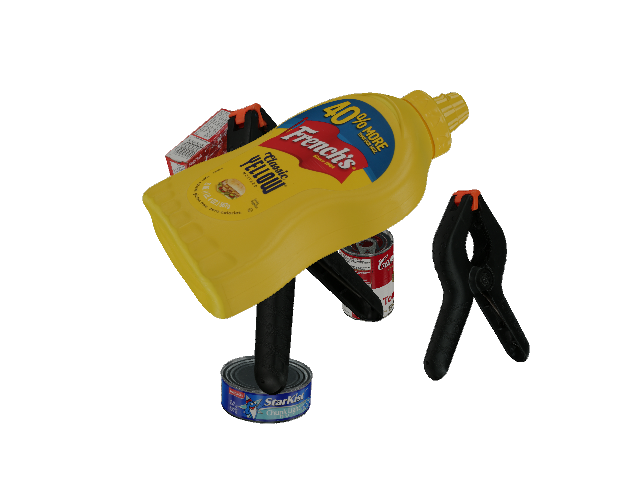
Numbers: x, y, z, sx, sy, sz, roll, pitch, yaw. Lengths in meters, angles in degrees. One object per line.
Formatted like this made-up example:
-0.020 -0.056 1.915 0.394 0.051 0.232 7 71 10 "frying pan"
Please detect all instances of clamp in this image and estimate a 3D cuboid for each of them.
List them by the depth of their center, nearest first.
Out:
-0.019 -0.003 0.825 0.036 0.210 0.164 -14 2 35 "clamp"
0.130 0.043 0.962 0.120 0.171 0.039 -17 7 -40 "clamp"

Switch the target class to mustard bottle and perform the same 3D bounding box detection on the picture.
0.002 -0.035 0.608 0.191 0.058 0.096 -28 44 -14 "mustard bottle"

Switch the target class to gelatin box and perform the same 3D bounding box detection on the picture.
-0.103 -0.072 1.018 0.030 0.073 0.089 21 48 29 "gelatin box"

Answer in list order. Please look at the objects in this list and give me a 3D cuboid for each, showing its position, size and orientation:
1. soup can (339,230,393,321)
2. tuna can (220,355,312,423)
0.057 0.041 1.322 0.068 0.102 0.068 -3 32 1 "soup can"
-0.051 0.138 0.994 0.086 0.034 0.086 3 16 -1 "tuna can"
